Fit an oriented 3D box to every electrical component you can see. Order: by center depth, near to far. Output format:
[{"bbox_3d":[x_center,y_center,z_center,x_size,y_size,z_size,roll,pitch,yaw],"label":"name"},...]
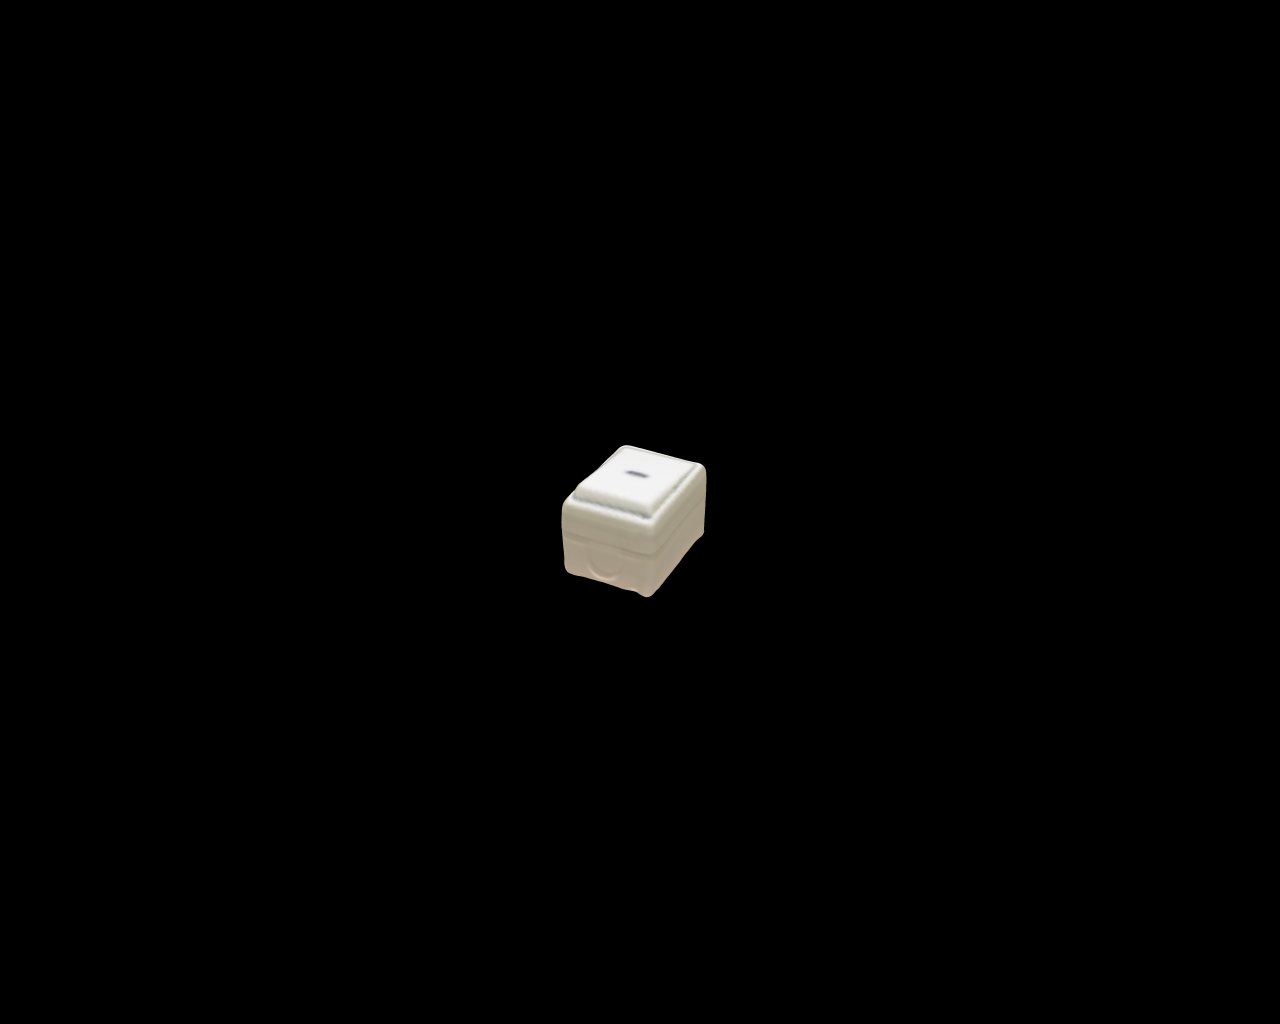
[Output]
[{"bbox_3d":[0.001,-0.003,0.650,0.062,0.061,0.096,16,37,22],"label":"electrical component"}]
